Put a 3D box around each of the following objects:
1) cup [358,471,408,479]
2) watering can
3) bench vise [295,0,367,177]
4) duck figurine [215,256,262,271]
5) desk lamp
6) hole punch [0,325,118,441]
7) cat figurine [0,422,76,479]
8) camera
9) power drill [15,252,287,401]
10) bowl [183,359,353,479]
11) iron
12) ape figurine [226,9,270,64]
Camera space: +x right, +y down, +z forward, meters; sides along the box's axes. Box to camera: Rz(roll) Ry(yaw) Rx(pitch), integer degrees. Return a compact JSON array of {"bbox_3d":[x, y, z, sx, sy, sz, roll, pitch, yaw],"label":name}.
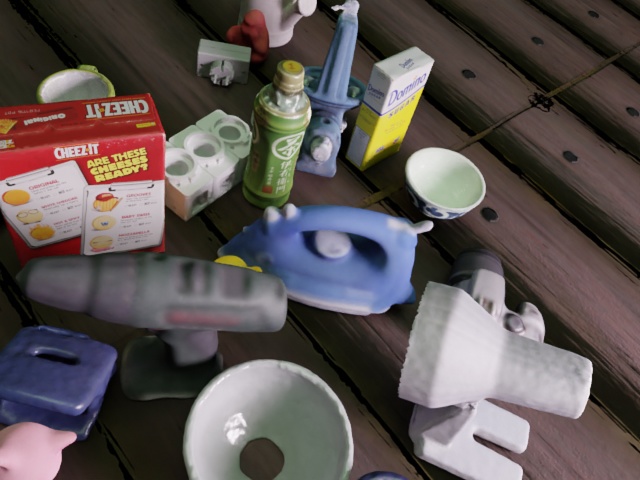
[{"bbox_3d":[0.065,0.276,0.553,0.118,0.095,0.091,-16,60,-25],"label":"cup"},{"bbox_3d":[-0.074,-0.435,0.971,0.172,0.194,0.101,29,52,7],"label":"watering can"},{"bbox_3d":[0.027,-0.210,0.818,0.122,0.219,0.207,-3,56,-17],"label":"bench vise"},{"bbox_3d":[-0.115,0.051,0.673,0.105,0.086,0.077,-1,55,-16],"label":"duck figurine"},{"bbox_3d":[0.163,0.154,0.594,0.203,0.213,0.118,24,52,3],"label":"desk lamp"},{"bbox_3d":[-0.267,0.132,0.569,0.108,0.091,0.101,15,52,-4],"label":"hole punch"},{"bbox_3d":[-0.283,0.195,0.502,0.128,0.118,0.067,9,53,-9],"label":"cat figurine"},{"bbox_3d":[0.215,0.078,0.735,0.143,0.101,0.137,21,52,1],"label":"camera"},{"bbox_3d":[-0.153,0.085,0.561,0.230,0.208,0.075,0,55,-15],"label":"power drill"},{"bbox_3d":[-0.055,0.211,0.580,0.167,0.074,0.167,8,53,-10],"label":"bowl"},{"bbox_3d":[0.006,0.003,0.707,0.258,0.141,0.118,9,53,-9],"label":"iron"},{"bbox_3d":[-0.115,-0.343,0.957,0.076,0.092,0.077,-28,66,-30],"label":"ape figurine"}]
